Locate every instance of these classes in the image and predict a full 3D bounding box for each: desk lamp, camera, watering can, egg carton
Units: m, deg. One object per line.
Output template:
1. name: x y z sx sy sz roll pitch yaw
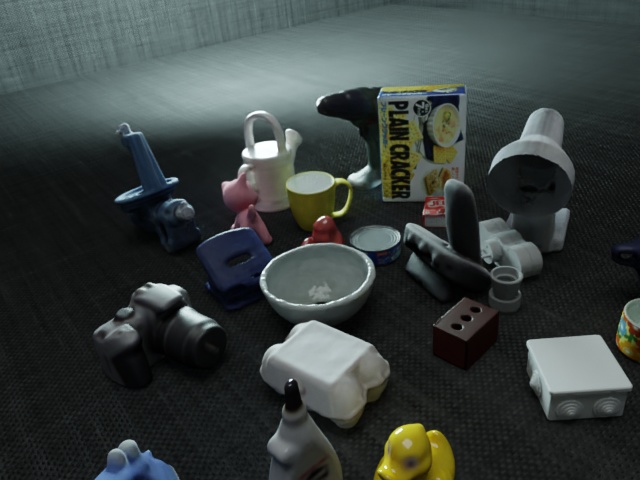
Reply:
1. desk lamp: 0.340 -0.086 0.907 0.117 0.214 0.203 9 34 25
2. camera: -0.205 0.124 0.762 0.136 0.101 0.143 16 37 33
3. watering can: -0.101 -0.166 1.145 0.100 0.194 0.173 2 31 15
4. egg carton: 0.004 0.160 0.694 0.149 0.069 0.107 17 38 34

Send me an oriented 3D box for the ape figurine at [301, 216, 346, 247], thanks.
1. ape figurine: 0.009 0.003 0.937 0.076 0.092 0.077 -25 35 -28

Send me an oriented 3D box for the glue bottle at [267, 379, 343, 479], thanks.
1. glue bottle: -0.018 0.196 0.532 0.037 0.173 0.078 22 41 39

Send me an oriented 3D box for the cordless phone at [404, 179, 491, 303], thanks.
1. cordless phone: 0.186 -0.017 0.846 0.094 0.185 0.147 -21 33 -23

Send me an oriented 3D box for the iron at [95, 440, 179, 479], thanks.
1. iron: -0.179 0.261 0.484 0.118 0.142 0.258 -4 30 5

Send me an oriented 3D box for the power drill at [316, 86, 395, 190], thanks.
1. power drill: 0.098 -0.216 1.179 0.230 0.209 0.075 -24 35 -28

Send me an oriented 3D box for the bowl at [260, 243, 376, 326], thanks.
1. bowl: 0.000 0.077 0.831 0.167 0.075 0.167 -5 30 3

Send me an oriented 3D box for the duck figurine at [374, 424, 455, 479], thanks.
1. duck figurine: 0.091 0.217 0.563 0.077 0.086 0.105 21 40 38

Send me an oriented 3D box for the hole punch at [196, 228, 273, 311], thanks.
1. hole punch: -0.125 0.042 0.898 0.109 0.091 0.100 -24 35 -27

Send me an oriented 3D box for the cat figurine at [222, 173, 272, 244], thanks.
1. cat figurine: -0.139 -0.062 1.051 0.067 0.118 0.127 -16 32 -16

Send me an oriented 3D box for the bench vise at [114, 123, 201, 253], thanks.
1. bench vise: -0.292 -0.101 1.044 0.206 0.220 0.122 10 34 26

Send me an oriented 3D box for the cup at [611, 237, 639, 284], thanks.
1. cup: 0.453 0.048 0.774 0.117 0.095 0.092 5 32 18
